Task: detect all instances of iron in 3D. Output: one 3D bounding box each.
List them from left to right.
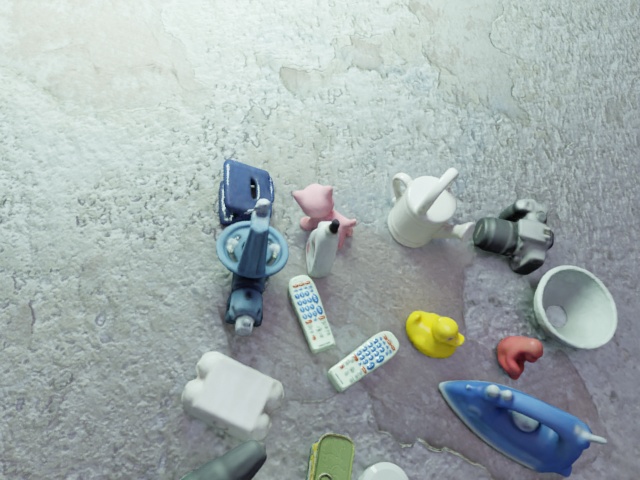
[{"bbox_3d":[0.338,0.295,0.963,0.258,0.141,0.119,27,63,-1],"label":"iron"}]

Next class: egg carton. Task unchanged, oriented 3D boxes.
[{"bbox_3d":[-0.137,0.249,0.906,0.150,0.069,0.107,25,63,-2],"label":"egg carton"}]

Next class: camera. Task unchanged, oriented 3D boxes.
[{"bbox_3d":[0.383,-0.020,1.140,0.137,0.100,0.143,13,64,-8],"label":"camera"}]

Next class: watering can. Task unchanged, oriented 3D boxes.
[{"bbox_3d":[0.209,-0.064,1.064,0.173,0.194,0.101,25,63,-2],"label":"watering can"}]

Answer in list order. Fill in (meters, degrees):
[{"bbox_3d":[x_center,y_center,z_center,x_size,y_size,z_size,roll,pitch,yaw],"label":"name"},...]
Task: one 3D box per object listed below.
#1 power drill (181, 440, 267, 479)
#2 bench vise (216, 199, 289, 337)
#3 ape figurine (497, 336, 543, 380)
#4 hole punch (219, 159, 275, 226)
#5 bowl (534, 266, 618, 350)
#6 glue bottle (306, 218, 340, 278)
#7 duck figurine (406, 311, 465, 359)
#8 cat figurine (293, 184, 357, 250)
[{"bbox_3d":[-0.176,0.358,0.768,0.230,0.208,0.075,-36,78,-25],"label":"power drill"},{"bbox_3d":[-0.098,0.041,0.925,0.122,0.219,0.207,-9,69,-17],"label":"bench vise"},{"bbox_3d":[0.370,0.205,1.039,0.078,0.092,0.076,-18,72,-21],"label":"ape figurine"},{"bbox_3d":[-0.132,-0.087,1.047,0.101,0.091,0.108,0,66,-14],"label":"hole punch"},{"bbox_3d":[0.479,0.138,1.107,0.167,0.074,0.167,5,65,-12],"label":"bowl"},{"bbox_3d":[0.009,0.004,0.995,0.037,0.173,0.078,-2,67,-15],"label":"glue bottle"},{"bbox_3d":[0.210,0.161,1.023,0.104,0.086,0.078,36,63,4],"label":"duck figurine"},{"bbox_3d":[0.011,-0.054,1.053,0.128,0.117,0.067,33,63,3],"label":"cat figurine"}]
